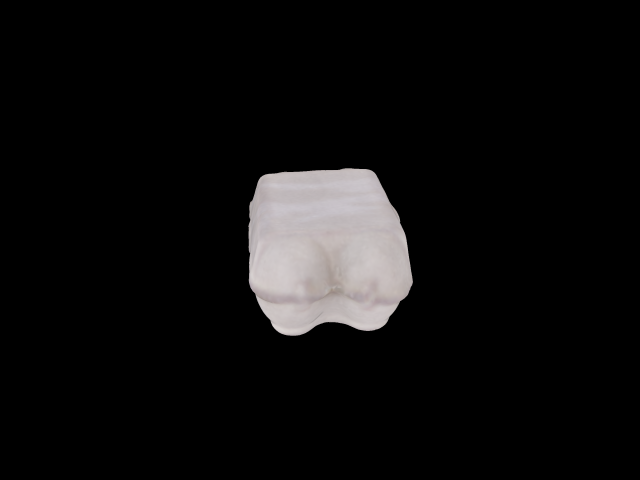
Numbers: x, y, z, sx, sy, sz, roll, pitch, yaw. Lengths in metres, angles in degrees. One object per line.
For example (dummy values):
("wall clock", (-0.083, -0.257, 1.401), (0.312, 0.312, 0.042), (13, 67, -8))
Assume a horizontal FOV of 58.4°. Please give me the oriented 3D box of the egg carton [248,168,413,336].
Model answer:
("egg carton", (0.004, 0.001, 0.400), (0.107, 0.069, 0.150), (-4, 29, -6))
